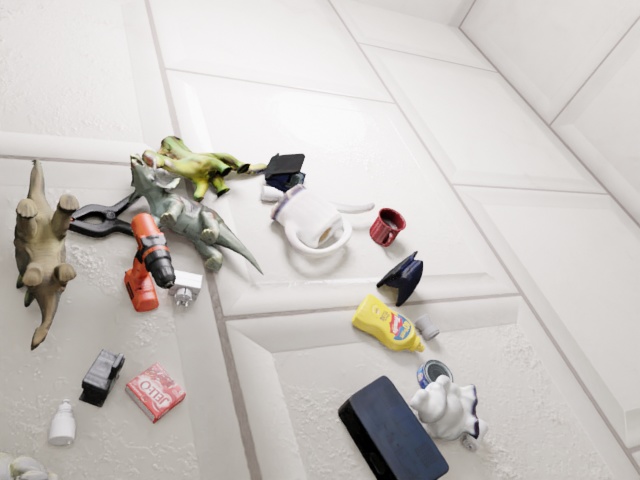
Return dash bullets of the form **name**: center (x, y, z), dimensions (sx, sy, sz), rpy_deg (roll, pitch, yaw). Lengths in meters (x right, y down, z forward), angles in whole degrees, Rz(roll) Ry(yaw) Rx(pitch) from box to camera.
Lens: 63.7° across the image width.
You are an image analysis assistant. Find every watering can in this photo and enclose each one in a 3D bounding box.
- **watering can**: center (0.004, -0.074, 1.465), dimensions (0.225, 0.102, 0.354), rpy_deg (38, 42, 11)

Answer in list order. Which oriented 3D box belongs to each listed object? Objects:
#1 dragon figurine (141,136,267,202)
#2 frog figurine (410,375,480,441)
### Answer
- **dragon figurine**: center (-0.332, -0.230, 1.438), dimensions (0.244, 0.120, 0.415), rpy_deg (37, 25, 11)
- **frog figurine**: center (0.264, 0.375, 1.150), dimensions (0.159, 0.137, 0.123), rpy_deg (8, 4, -16)
